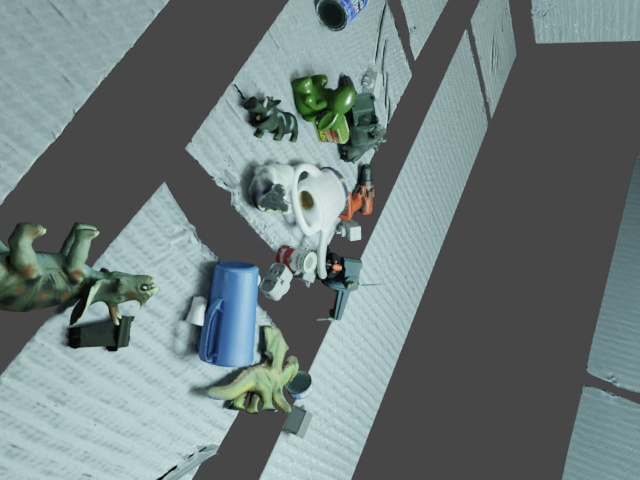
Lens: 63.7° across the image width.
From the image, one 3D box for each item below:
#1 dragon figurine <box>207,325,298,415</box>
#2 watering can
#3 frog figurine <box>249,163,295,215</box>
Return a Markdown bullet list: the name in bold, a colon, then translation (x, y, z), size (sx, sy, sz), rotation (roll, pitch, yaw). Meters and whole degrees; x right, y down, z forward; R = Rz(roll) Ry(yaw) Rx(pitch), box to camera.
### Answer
- **dragon figurine**: translation (-0.167, 0.362, 1.462), size (0.403, 0.122, 0.248), rotation (46, 44, -53)
- **watering can**: translation (0.005, -0.078, 1.547), size (0.228, 0.104, 0.342), rotation (-38, 119, -45)
- **frog figurine**: translation (-0.128, -0.152, 1.375), size (0.135, 0.122, 0.163), rotation (49, 23, -41)
